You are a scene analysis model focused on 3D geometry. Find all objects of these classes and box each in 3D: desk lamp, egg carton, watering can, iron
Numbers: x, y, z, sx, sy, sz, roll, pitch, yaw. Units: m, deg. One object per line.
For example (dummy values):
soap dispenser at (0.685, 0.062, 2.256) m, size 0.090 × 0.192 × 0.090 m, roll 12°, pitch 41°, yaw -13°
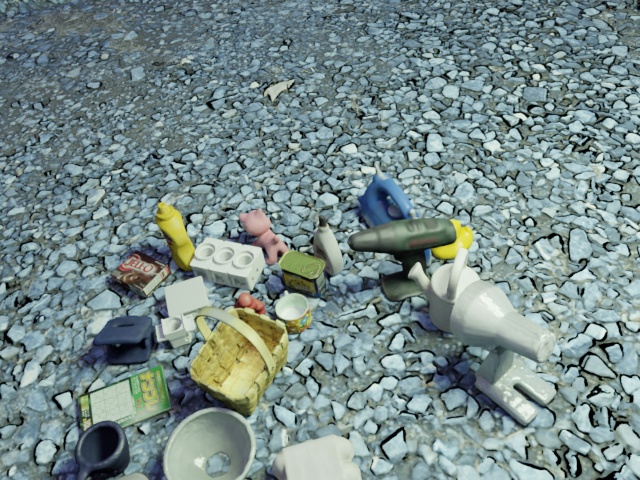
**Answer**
desk lamp at (0.340, 0.197, 1.047) m, size 0.118 × 0.214 × 0.202 m, roll -37°, pitch 54°, yaw -22°
egg carton at (-0.007, 0.407, 1.007) m, size 0.150 × 0.069 × 0.107 m, roll -15°, pitch 48°, yaw -5°
watering can at (0.266, 0.096, 1.160) m, size 0.172 × 0.194 × 0.101 m, roll -1°, pitch 49°, yaw 7°
iron at (0.189, -0.064, 1.347) m, size 0.119 × 0.142 × 0.257 m, roll -24°, pitch 50°, yaw -13°

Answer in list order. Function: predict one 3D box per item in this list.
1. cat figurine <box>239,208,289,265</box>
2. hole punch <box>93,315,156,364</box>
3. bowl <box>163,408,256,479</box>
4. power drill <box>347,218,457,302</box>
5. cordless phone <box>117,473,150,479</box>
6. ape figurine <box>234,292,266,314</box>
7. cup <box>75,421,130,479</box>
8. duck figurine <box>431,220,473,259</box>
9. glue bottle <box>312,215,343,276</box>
cat figurine at (-0.135, -0.021, 1.370) m, size 0.067 × 0.118 × 0.127 m, roll -36°, pitch 53°, yaw -22°
hole punch at (-0.418, 0.203, 1.230) m, size 0.108 × 0.091 × 0.101 m, roll -5°, pitch 48°, yaw 4°
bowl at (-0.192, 0.396, 1.039) m, size 0.167 × 0.075 × 0.167 m, roll -4°, pitch 48°, yaw 5°
power drill at (0.175, 0.037, 1.215) m, size 0.229 × 0.209 × 0.075 m, roll -16°, pitch 49°, yaw -6°
cordless phone at (-0.357, 0.439, 0.950) m, size 0.148 × 0.185 × 0.094 m, roll -28°, pitch 51°, yaw -16°
ape figurine at (-0.158, 0.150, 1.240) m, size 0.078 × 0.092 × 0.076 m, roll -20°, pitch 49°, yaw -9°
cup at (-0.393, 0.404, 1.047) m, size 0.091 × 0.095 × 0.118 m, roll 11°, pitch 51°, yaw 17°
duck figurine at (0.307, -0.012, 1.322) m, size 0.105 × 0.086 × 0.077 m, roll -23°, pitch 50°, yaw -12°
glue bottle at (0.012, 0.005, 1.290) m, size 0.037 × 0.173 × 0.078 m, roll -38°, pitch 54°, yaw -23°
